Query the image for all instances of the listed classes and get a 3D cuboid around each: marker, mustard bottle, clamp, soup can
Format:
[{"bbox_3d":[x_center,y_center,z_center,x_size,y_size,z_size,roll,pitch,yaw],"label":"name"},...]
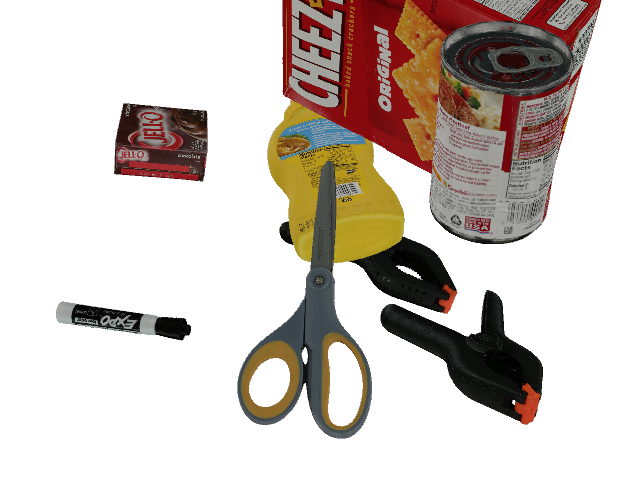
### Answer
[{"bbox_3d":[-0.168,0.069,0.913,0.121,0.020,0.020,6,2,15],"label":"marker"},{"bbox_3d":[0.003,-0.067,0.959,0.096,0.192,0.058,-13,-42,-8],"label":"mustard bottle"},{"bbox_3d":[0.065,0.016,1.238,0.164,0.036,0.210,-20,50,-38],"label":"clamp"},{"bbox_3d":[0.095,-0.057,0.576,0.068,0.102,0.068,0,41,0],"label":"soup can"},{"bbox_3d":[0.144,0.093,0.921,0.120,0.039,0.172,-17,38,-26],"label":"clamp"}]

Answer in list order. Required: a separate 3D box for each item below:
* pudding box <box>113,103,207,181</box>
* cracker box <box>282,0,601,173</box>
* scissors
[{"bbox_3d":[-0.162,-0.101,1.089,0.090,0.039,0.113,5,26,-9],"label":"pudding box"},{"bbox_3d":[0.073,-0.133,0.757,0.214,0.164,0.072,30,56,21],"label":"cracker box"},{"bbox_3d":[-0.018,0.040,0.717,0.096,0.202,0.016,-13,-28,1],"label":"scissors"}]
